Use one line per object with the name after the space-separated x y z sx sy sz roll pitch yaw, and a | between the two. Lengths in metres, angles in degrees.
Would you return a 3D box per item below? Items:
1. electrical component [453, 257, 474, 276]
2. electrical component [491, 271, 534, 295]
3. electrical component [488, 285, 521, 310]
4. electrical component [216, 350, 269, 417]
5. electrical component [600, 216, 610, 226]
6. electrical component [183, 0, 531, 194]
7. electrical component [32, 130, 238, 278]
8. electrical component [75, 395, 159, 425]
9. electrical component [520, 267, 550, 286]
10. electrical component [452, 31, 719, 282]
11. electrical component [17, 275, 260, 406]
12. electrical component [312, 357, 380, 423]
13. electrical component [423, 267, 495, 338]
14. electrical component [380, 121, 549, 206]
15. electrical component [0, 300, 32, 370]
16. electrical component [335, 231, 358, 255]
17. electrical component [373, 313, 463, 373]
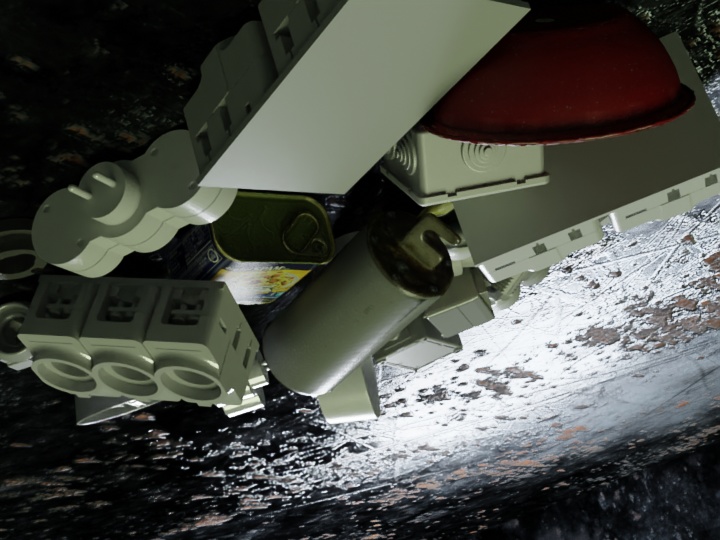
0.087 -0.019 0.929 0.055 0.045 0.045 -15 158 -3 | electrical component
0.140 -0.014 0.957 0.043 0.043 0.081 -1 139 -34 | electrical component
0.137 0.019 1.058 0.043 0.043 0.062 -22 158 13 | electrical component
-0.112 0.099 1.052 0.074 0.052 0.138 -18 159 2 | electrical component
0.228 -0.082 0.868 0.050 0.055 0.089 -1 152 -35 | electrical component
-0.011 -0.118 0.602 0.105 0.060 0.186 0 152 -37 | electrical component
-0.153 -0.045 0.681 0.138 0.052 0.074 -24 157 17 | electrical component
-0.212 0.106 0.979 0.099 0.064 0.099 -15 158 -6 | electrical component
0.159 -0.006 1.015 0.043 0.043 0.062 -25 158 17 | electrical component
0.158 -0.075 0.767 0.186 0.105 0.060 -22 158 12 | electrical component
-0.164 0.056 0.800 0.150 0.061 0.089 2 146 16 | electrical component
-0.022 0.098 1.049 0.060 0.108 0.108 -13 158 6 | electrical component
0.090 0.019 0.996 0.061 0.061 0.096 -22 158 11 | electrical component
0.065 -0.083 0.700 0.100 0.099 0.048 -11 113 -13 | electrical component
-0.261 0.050 0.839 0.066 0.048 0.055 -18 166 0 | electrical component
0.000 0.000 0.906 0.055 0.047 0.055 -15 158 -6 | electrical component
0.048 0.057 1.058 0.062 0.061 0.096 -28 156 25 | electrical component
